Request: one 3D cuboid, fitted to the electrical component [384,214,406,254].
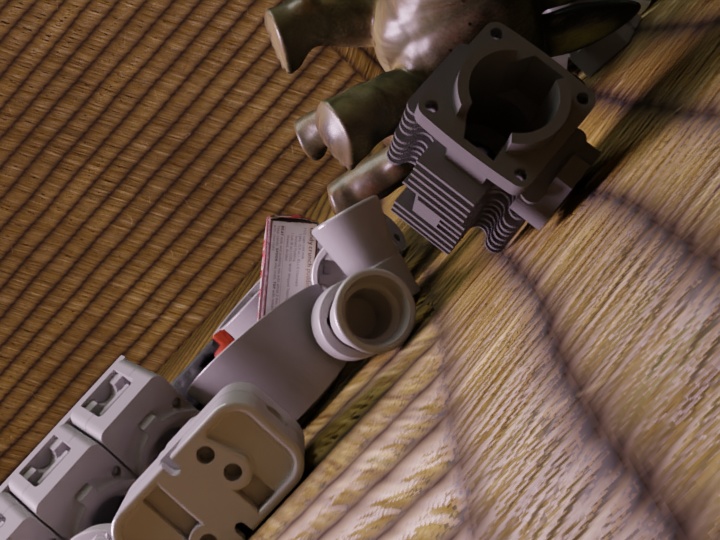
[{"bbox_3d":[0.001,-0.013,0.805,0.055,0.045,0.045,-44,7,29],"label":"electrical component"}]

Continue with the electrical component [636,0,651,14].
[{"bbox_3d":[0.189,-0.202,0.747,0.040,0.040,0.046,-41,14,44],"label":"electrical component"}]

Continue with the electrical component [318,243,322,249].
[{"bbox_3d":[-0.059,0.022,0.957,0.138,0.052,0.073,-45,6,16],"label":"electrical component"}]

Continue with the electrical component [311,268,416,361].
[{"bbox_3d":[0.000,0.025,0.578,0.045,0.045,0.055,-49,7,-18],"label":"electrical component"}]

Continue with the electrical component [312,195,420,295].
[{"bbox_3d":[0.006,-0.005,0.628,0.044,0.065,0.044,-29,0,0],"label":"electrical component"}]

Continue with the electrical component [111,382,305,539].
[{"bbox_3d":[-0.073,0.105,0.537,0.095,0.054,0.059,-47,6,2],"label":"electrical component"}]

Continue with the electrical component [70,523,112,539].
[{"bbox_3d":[-0.132,0.165,0.541,0.078,0.058,0.057,-46,9,22],"label":"electrical component"}]

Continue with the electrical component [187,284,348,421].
[{"bbox_3d":[-0.049,0.054,0.637,0.099,0.064,0.099,-47,6,7],"label":"electrical component"}]

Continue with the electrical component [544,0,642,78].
[{"bbox_3d":[0.150,-0.167,0.714,0.048,0.055,0.066,-42,8,42],"label":"electrical component"}]

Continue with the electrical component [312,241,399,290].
[{"bbox_3d":[0.000,0.000,0.699,0.055,0.055,0.047,-46,3,15],"label":"electrical component"}]

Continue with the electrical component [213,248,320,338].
[{"bbox_3d":[-0.057,0.032,0.844,0.108,0.060,0.108,-47,7,7],"label":"electrical component"}]

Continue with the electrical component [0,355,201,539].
[{"bbox_3d":[-0.148,0.138,0.617,0.150,0.089,0.062,-49,31,-19],"label":"electrical component"}]

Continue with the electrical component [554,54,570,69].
[{"bbox_3d":[0.123,-0.178,0.822,0.121,0.079,0.063,-110,21,-79],"label":"electrical component"}]
